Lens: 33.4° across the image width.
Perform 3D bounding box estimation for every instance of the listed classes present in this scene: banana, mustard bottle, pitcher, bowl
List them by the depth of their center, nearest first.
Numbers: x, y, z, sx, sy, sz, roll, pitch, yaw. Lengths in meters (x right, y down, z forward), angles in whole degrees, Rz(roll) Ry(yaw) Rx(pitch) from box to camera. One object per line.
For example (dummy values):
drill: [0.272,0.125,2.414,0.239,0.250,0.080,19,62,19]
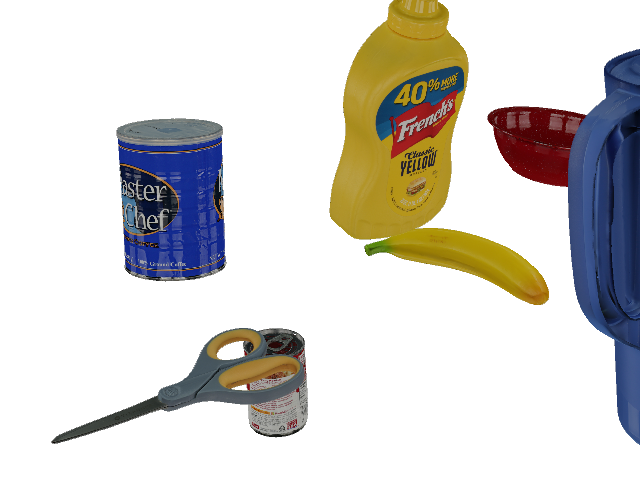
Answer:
pitcher: [0.225,0.010,0.630,0.149,0.243,0.144,2,22,16]
mustard bottle: [0.059,-0.095,0.758,0.096,0.192,0.058,-19,43,-29]
banana: [0.141,0.022,1.028,0.198,0.037,0.069,14,42,36]
bowl: [0.259,-0.100,1.173,0.162,0.055,0.162,6,22,-3]

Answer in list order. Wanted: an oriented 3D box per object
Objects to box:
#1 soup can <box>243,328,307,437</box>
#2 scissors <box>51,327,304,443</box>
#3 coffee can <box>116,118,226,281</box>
soup can: [-0.049,0.158,1.186,0.068,0.102,0.068,-2,24,1]
scissors: [-0.114,0.111,0.844,0.201,0.016,0.096,-8,32,-15]
coffee can: [-0.146,-0.042,1.053,0.103,0.140,0.103,0,17,0]
